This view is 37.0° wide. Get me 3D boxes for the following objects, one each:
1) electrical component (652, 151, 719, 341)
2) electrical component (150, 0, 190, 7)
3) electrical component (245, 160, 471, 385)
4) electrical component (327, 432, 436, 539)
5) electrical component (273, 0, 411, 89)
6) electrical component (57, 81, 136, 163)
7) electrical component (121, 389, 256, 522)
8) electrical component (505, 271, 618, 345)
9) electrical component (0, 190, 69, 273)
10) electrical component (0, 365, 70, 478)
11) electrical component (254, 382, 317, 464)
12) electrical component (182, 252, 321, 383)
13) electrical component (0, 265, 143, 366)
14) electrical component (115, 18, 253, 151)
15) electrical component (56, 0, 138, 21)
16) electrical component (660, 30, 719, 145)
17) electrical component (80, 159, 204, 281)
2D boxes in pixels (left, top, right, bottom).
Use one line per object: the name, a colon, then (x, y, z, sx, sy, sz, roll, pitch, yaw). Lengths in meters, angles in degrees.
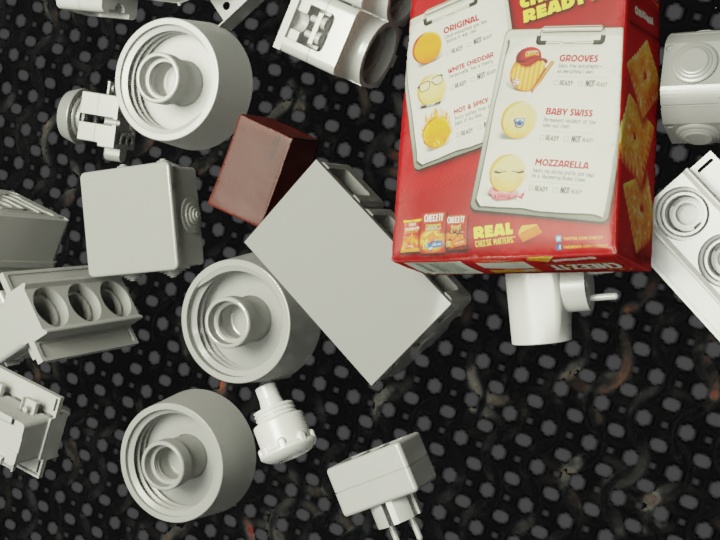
electrical component: (0.246, -0.007, 0.716, 0.079, 0.063, 0.121, -44, 76, 19)
electrical component: (-0.161, -0.252, 0.866, 0.062, 0.096, 0.061, 2, 93, 53)
electrical component: (0.000, 0.000, 0.822, 0.150, 0.062, 0.089, 48, 109, 14)
electrical component: (0.024, 0.174, 0.827, 0.066, 0.047, 0.076, -25, 83, 22)
electrical component: (0.009, -0.216, 0.793, 0.062, 0.089, 0.150, 28, 103, 20)
electrical component: (-0.225, -0.129, 0.922, 0.055, 0.048, 0.066, 11, 97, 15)
electrical component: (-0.148, 0.156, 0.893, 0.108, 0.060, 0.108, 1, 93, 23)
electrical component: (0.144, 0.012, 0.770, 0.079, 0.044, 0.077, -6, 90, 23)
electrical component: (-0.319, -0.032, 0.929, 0.078, 0.113, 0.057, 25, 99, 20)
electrical component: (-0.334, 0.130, 0.969, 0.121, 0.063, 0.078, 22, 101, 21)
electrical component: (-0.066, 0.122, 0.866, 0.048, 0.048, 0.062, -28, 75, 22)
electrical component: (-0.092, 0.040, 0.864, 0.108, 0.060, 0.108, 1, 93, 23)
electrical component: (-0.249, 0.040, 0.898, 0.063, 0.121, 0.078, -31, 80, 24)
electrical component: (-0.149, -0.154, 0.880, 0.108, 0.060, 0.108, 1, 93, 23)
electrical component: (-0.222, -0.262, 0.911, 0.056, 0.050, 0.089, 10, 97, 22)
electrical component: (0.231, -0.120, 0.709, 0.051, 0.080, 0.080, 2, 93, 28)
electrical component: (-0.181, -0.042, 0.904, 0.100, 0.048, 0.099, -5, 90, 23)
